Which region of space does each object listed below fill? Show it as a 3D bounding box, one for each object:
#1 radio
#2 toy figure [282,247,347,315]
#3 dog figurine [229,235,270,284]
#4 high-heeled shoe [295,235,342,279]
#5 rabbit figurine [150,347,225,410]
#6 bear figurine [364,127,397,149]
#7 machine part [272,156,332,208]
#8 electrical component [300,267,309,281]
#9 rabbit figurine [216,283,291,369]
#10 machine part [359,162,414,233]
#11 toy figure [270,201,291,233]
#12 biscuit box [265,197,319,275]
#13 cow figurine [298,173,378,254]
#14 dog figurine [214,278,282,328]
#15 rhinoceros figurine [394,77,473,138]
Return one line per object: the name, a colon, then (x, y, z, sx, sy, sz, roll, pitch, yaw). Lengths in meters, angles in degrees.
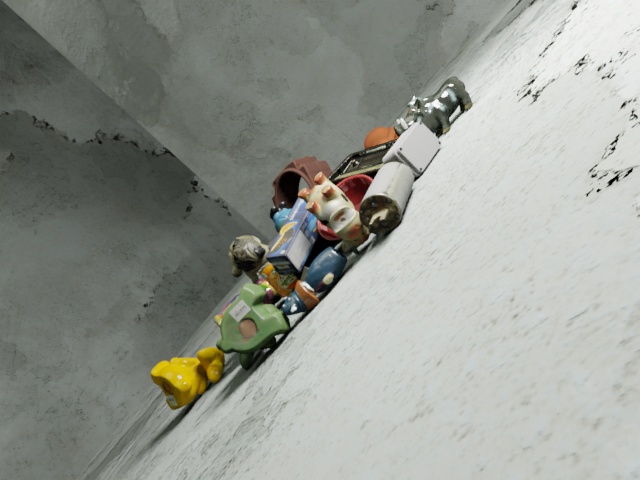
radio: (0.123, -0.162, 1.261, 0.230, 0.073, 0.131, -5, 40, 54)
toy figure: (-0.011, 0.084, 1.002, 0.154, 0.058, 0.064, -52, 1, 6)
dog figurine: (-0.188, 0.022, 1.348, 0.121, 0.173, 0.190, -50, -26, -15)
high-heeled shoe: (-0.003, -0.004, 1.257, 0.249, 0.086, 0.145, -27, 33, 24)
rabbit figurine: (-0.301, 0.312, 1.308, 0.173, 0.122, 0.162, -28, -7, -45)
bear figurine: (0.191, -0.241, 1.483, 0.120, 0.132, 0.196, -47, 24, 14)
machine part: (-0.035, -0.103, 1.427, 0.087, 0.201, 0.201, -17, -13, -39)
electrical component: (-0.015, 0.083, 1.097, 0.102, 0.045, 0.078, 153, 131, -79)
rabbit figurine: (-0.125, 0.179, 1.072, 0.159, 0.121, 0.170, -54, -12, 3)
machine part: (0.126, -0.083, 1.001, 0.079, 0.079, 0.243, -44, 9, 31)
toy figure: (-0.053, -0.016, 1.345, 0.082, 0.180, 0.089, -39, -25, -14)
biscuit box: (-0.044, -0.018, 1.176, 0.063, 0.059, 0.203, -10, 40, 37)
cow figurine: (0.035, -0.049, 1.045, 0.085, 0.127, 0.195, -48, 23, 7)
dog figurine: (-0.141, 0.147, 1.264, 0.219, 0.108, 0.191, -47, 5, -15)
rhinoceros figurine: (0.261, -0.296, 1.249, 0.190, 0.112, 0.073, -39, 10, 9)
